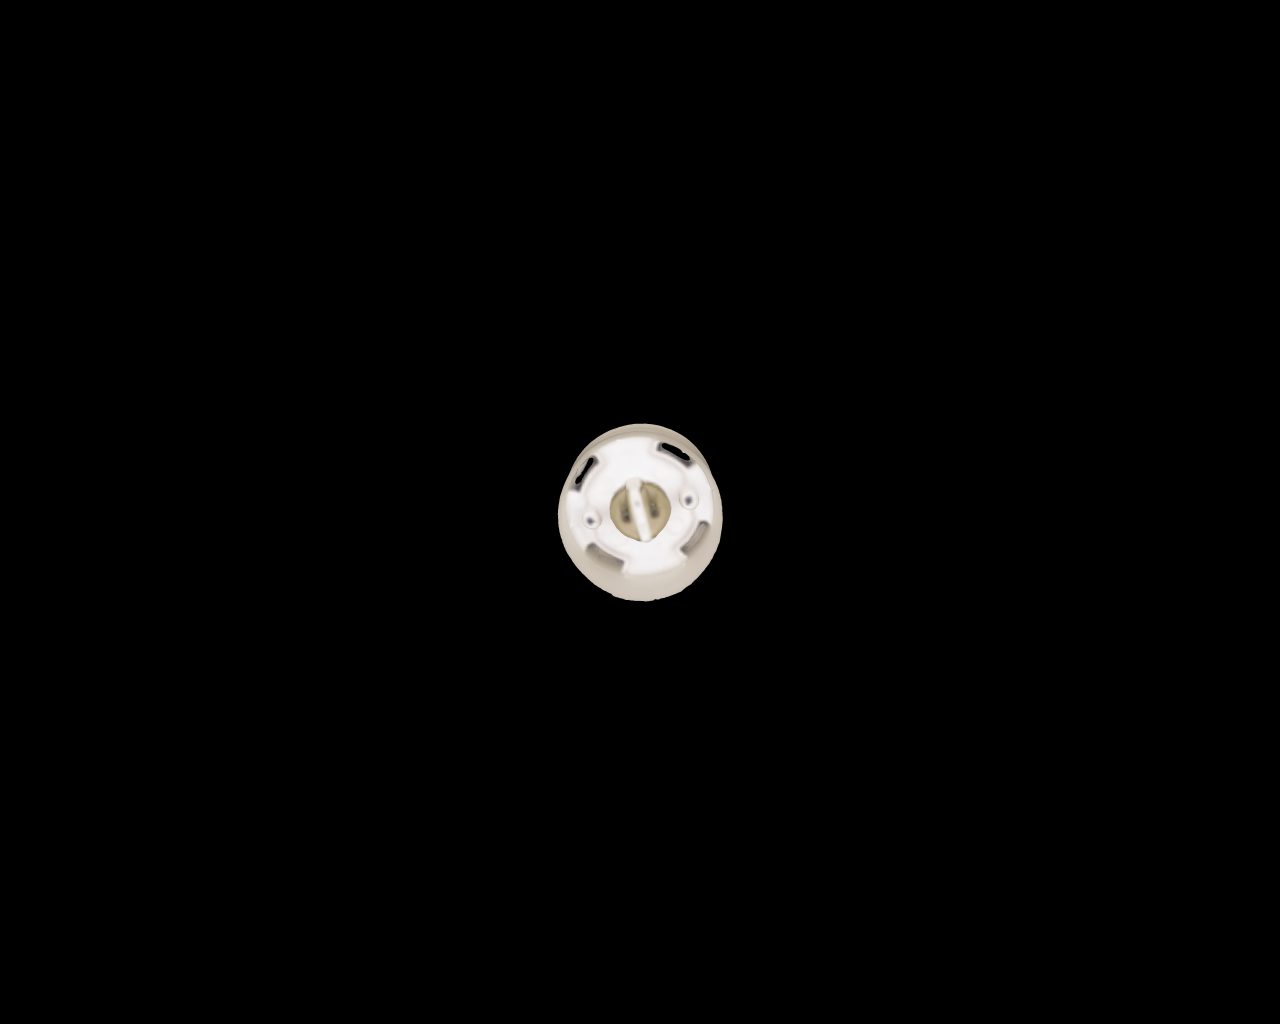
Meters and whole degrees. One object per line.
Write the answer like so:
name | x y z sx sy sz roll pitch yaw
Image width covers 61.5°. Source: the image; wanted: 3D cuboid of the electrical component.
electrical component | 0.001 -0.003 0.650 0.099 0.099 0.064 0 23 0
